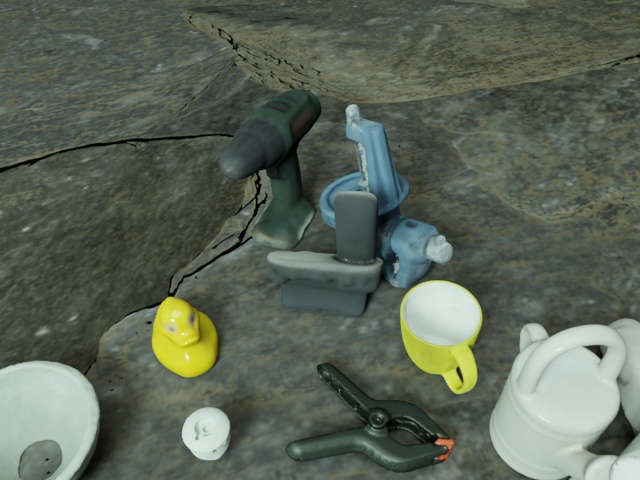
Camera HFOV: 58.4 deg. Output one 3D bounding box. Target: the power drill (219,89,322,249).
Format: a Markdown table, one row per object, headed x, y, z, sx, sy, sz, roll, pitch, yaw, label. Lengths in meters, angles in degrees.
| x | y | z | sx | sy | sz | roll | pitch | yaw | label |
| --- | --- | --- | --- | --- | --- | --- | --- | --- | --- |
| -0.059 | -0.092 | 0.780 | 0.075 | 0.209 | 0.230 | 13 | 48 | 15 | power drill |

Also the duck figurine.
| x | y | z | sx | sy | sz | roll | pitch | yaw | label |
| --- | --- | --- | --- | --- | --- | --- | --- | --- | --- |
| -0.167 | 0.102 | 0.683 | 0.078 | 0.086 | 0.104 | -25 | 50 | -20 | duck figurine |

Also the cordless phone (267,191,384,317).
| x | y | z | sx | sy | sz | roll | pitch | yaw | label |
| --- | --- | --- | --- | --- | --- | --- | --- | --- | --- |
| 0.006 | 0.003 | 0.703 | 0.147 | 0.185 | 0.094 | 2 | 46 | 4 | cordless phone |

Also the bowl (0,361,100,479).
| x | y | z | sx | sy | sz | roll | pitch | yaw | label |
| --- | --- | --- | --- | --- | --- | --- | --- | --- | --- |
| -0.302 | 0.214 | 0.589 | 0.167 | 0.075 | 0.167 | -1 | 46 | 1 | bowl |

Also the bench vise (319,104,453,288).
| x | y | z | sx | sy | sz | roll | pitch | yaw | label |
| --- | --- | --- | --- | --- | --- | --- | --- | --- | --- |
| 0.089 | -0.060 | 0.735 | 0.206 | 0.220 | 0.122 | 22 | 51 | 21 | bench vise |

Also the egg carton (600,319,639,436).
| x | y | z | sx | sy | sz | roll | pitch | yaw | label |
| --- | --- | --- | --- | --- | --- | --- | --- | --- | --- |
| 0.374 | 0.152 | 0.628 | 0.107 | 0.069 | 0.150 | -2 | 46 | 0 | egg carton |

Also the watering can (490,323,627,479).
| x | y | z | sx | sy | sz | roll | pitch | yaw | label |
| --- | --- | --- | --- | --- | --- | --- | --- | --- | --- |
| 0.235 | 0.151 | 0.547 | 0.101 | 0.194 | 0.172 | -22 | 50 | -18 | watering can |

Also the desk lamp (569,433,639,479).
| x | y | z | sx | sy | sz | roll | pitch | yaw | label |
| --- | --- | --- | --- | --- | --- | --- | --- | --- | --- |
| 0.288 | 0.203 | 0.483 | 0.204 | 0.214 | 0.117 | -27 | 51 | -22 | desk lamp |
